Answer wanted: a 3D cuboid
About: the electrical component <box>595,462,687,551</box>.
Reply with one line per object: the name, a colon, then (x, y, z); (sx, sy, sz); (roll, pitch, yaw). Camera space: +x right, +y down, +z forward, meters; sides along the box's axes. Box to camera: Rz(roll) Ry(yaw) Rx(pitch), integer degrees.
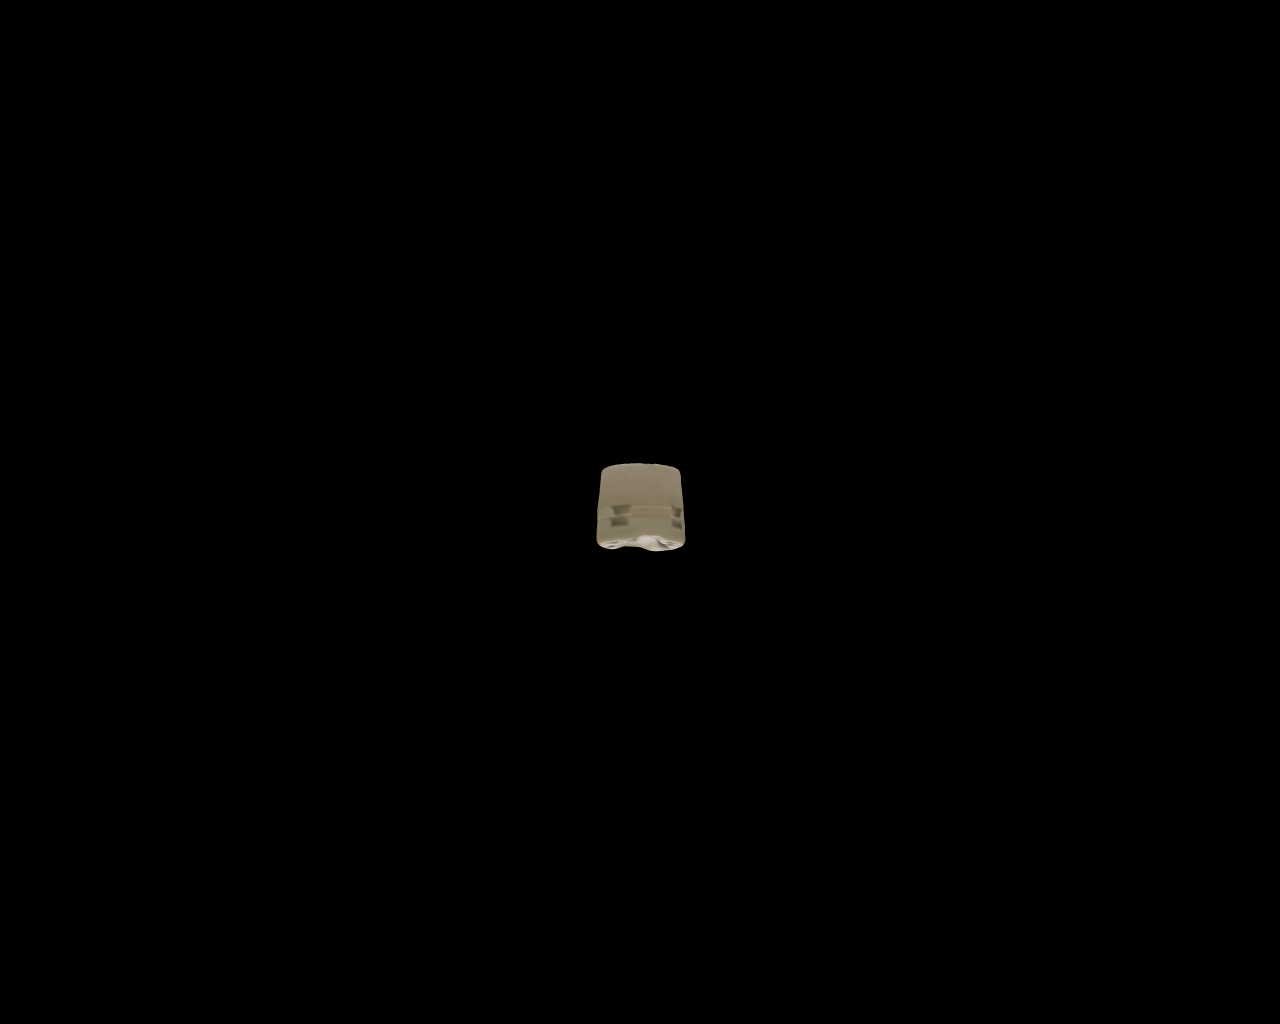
electrical component: (0.001, -0.003, 0.650); (0.055, 0.047, 0.055); (0, -9, 0)
